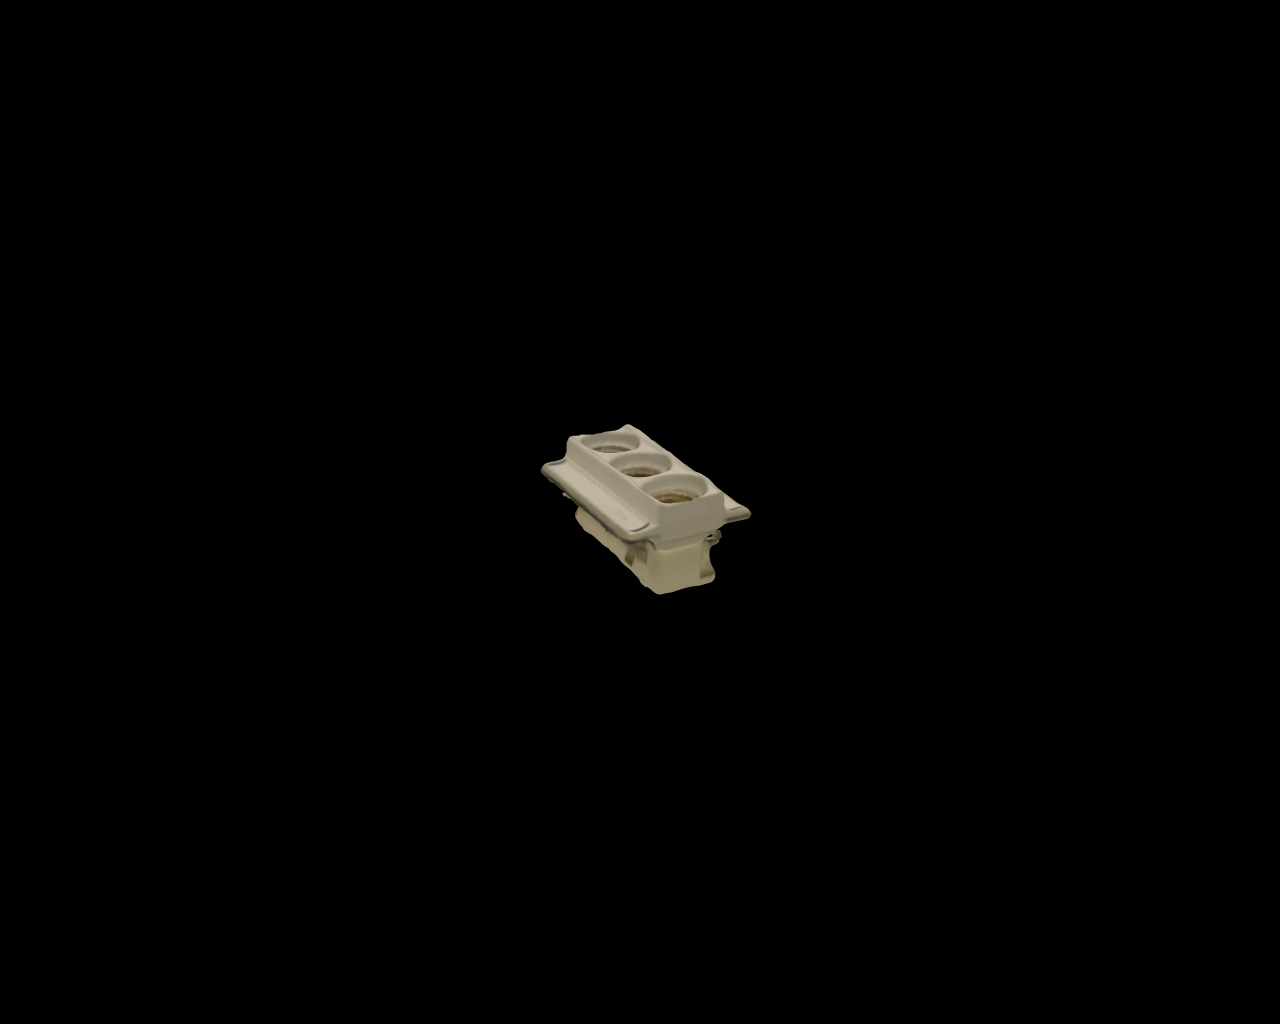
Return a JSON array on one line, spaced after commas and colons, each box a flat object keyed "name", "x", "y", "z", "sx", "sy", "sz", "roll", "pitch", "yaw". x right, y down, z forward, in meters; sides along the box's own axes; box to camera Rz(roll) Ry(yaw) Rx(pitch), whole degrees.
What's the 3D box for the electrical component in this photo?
[{"name": "electrical component", "x": 0.001, "y": -0.003, "z": 0.650, "sx": 0.079, "sy": 0.063, "sz": 0.121, "roll": -12, "pitch": 27, "yaw": -25}]
